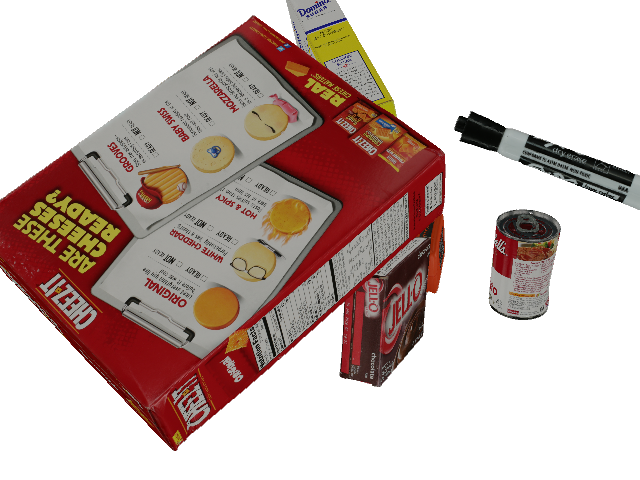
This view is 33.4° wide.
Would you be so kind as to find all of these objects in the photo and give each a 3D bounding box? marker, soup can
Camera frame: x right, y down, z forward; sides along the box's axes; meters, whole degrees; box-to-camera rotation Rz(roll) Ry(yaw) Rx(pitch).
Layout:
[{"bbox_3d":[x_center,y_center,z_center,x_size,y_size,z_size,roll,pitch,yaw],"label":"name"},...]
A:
[{"bbox_3d":[0.136,-0.047,0.620,0.121,0.020,0.020,22,3,9],"label":"marker"},{"bbox_3d":[0.221,0.026,1.159,0.068,0.102,0.068,1,30,0],"label":"soup can"}]

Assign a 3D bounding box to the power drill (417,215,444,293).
[{"bbox_3d":[0.036,0.016,1.150,0.188,0.057,0.184,3,31,13],"label":"power drill"}]

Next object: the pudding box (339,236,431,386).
[{"bbox_3d":[0.052,0.051,0.843,0.039,0.090,0.113,10,20,18],"label":"pudding box"}]

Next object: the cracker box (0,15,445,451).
[{"bbox_3d":[-0.059,-0.012,0.611,0.164,0.213,0.072,40,-20,28],"label":"cracker box"}]

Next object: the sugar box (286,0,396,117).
[{"bbox_3d":[0.021,-0.138,0.925,0.048,0.176,0.093,-19,-39,-3],"label":"sugar box"}]
